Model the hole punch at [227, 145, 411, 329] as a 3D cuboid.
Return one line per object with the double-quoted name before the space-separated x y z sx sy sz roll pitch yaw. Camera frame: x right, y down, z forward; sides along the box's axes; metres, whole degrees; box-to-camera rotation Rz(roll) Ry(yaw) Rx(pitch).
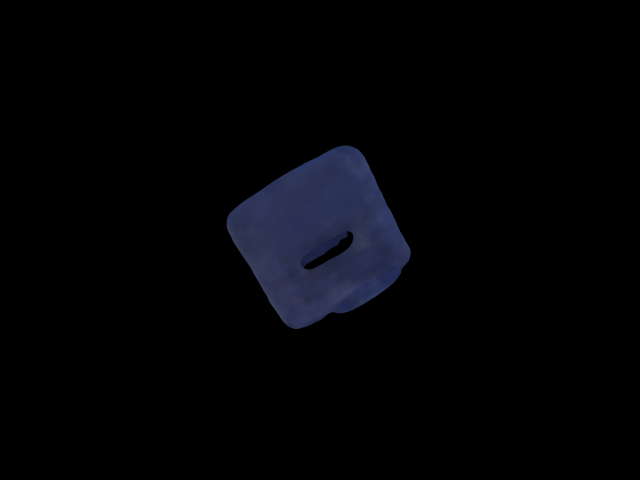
"hole punch" 0.004 0.001 0.400 0.108 0.091 0.101 -31 82 -4
